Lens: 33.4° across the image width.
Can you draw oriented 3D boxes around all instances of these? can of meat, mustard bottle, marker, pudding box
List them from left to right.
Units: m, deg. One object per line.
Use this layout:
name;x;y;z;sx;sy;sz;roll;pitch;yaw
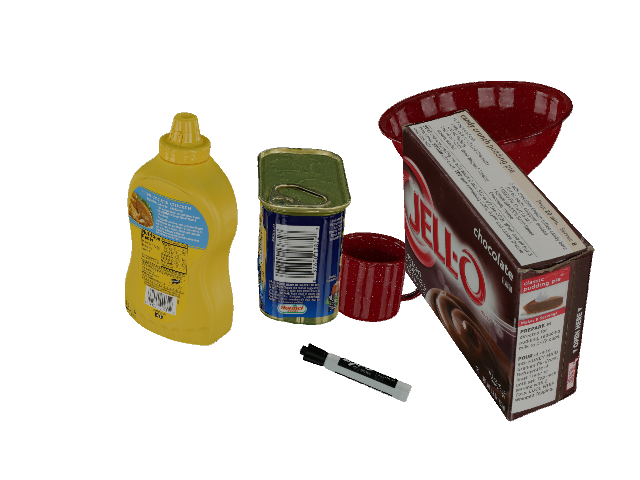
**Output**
mustard bottle;-0.115;-0.013;0.878;0.096;0.192;0.058;20;31;26
can of meat;-0.014;-0.004;0.701;0.057;0.084;0.102;2;25;-5
marker;0.035;0.136;1.108;0.121;0.020;0.020;22;3;8
pudding box;0.074;0.008;0.477;0.039;0.090;0.114;-19;42;-14

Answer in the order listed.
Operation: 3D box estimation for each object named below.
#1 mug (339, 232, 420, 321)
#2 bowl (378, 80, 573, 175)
mug;0.071;0.046;1.286;0.117;0.081;0.093;2;23;-10
bowl;0.133;-0.085;0.904;0.162;0.055;0.162;-8;25;4
